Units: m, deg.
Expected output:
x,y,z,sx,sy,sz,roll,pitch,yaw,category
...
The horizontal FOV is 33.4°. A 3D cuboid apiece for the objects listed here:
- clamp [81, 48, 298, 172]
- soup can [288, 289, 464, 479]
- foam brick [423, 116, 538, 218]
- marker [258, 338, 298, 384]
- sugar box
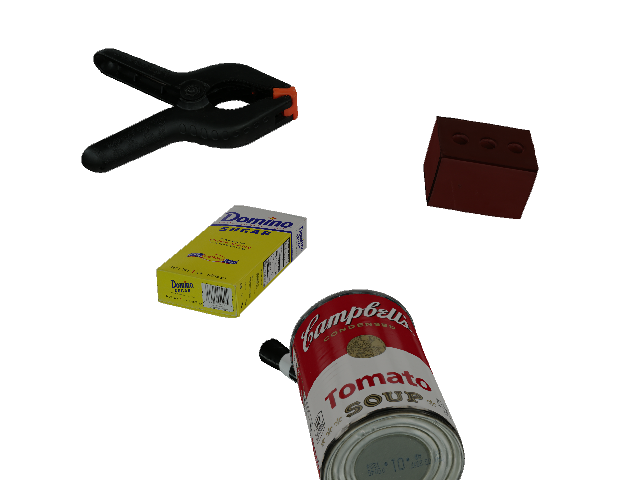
x,y,z,sx,sy,sz,roll,pitch,yaw,category
-0.106,-0.113,0.844,0.171,0.120,0.039,-8,-29,-8,clamp
0.025,0.079,0.519,0.068,0.068,0.102,0,29,-10,soup can
0.123,-0.056,0.828,0.078,0.051,0.053,8,41,-5,foam brick
-0.004,0.095,0.726,0.020,0.020,0.121,0,17,-39,marker
-0.090,0.018,1.136,0.093,0.048,0.176,11,30,20,sugar box
